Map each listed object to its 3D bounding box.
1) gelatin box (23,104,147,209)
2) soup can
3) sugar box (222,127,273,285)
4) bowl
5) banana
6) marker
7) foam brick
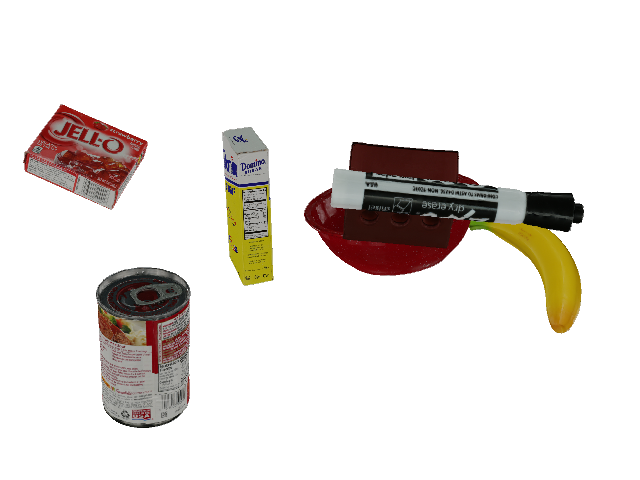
[{"bbox_3d":[-0.212,-0.077,0.966,0.089,0.073,0.030,24,-44,-2],"label":"gelatin box"},{"bbox_3d":[-0.131,0.081,0.801,0.068,0.102,0.068,3,30,-2],"label":"soup can"},{"bbox_3d":[-0.091,-0.043,1.326,0.048,0.176,0.093,-10,25,-14],"label":"sugar box"},{"bbox_3d":[0.069,-0.012,0.965,0.162,0.055,0.162,-9,22,3],"label":"bowl"},{"bbox_3d":[0.228,0.025,1.113,0.069,0.037,0.198,-30,38,-2],"label":"banana"},{"bbox_3d":[0.066,-0.019,0.514,0.121,0.020,0.020,6,0,1],"label":"marker"},{"bbox_3d":[0.057,-0.032,0.763,0.078,0.051,0.053,5,-44,1],"label":"foam brick"}]
